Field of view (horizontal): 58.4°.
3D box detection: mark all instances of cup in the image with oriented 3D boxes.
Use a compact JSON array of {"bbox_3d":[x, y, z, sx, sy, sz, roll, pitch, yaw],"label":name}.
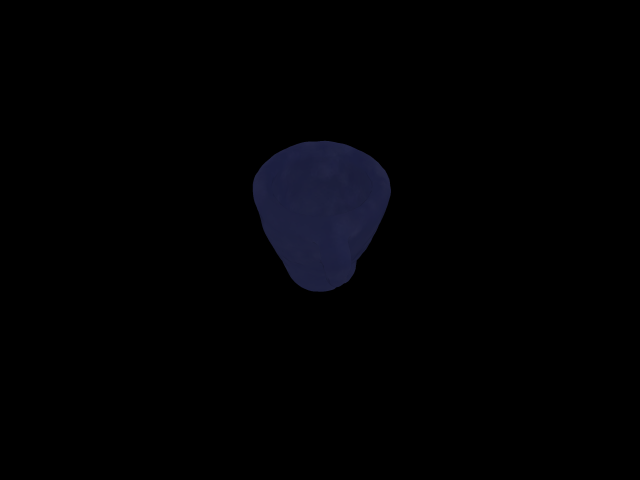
[{"bbox_3d":[0.004,0.001,0.400,0.092,0.095,0.117,-7,47,-6],"label":"cup"}]
